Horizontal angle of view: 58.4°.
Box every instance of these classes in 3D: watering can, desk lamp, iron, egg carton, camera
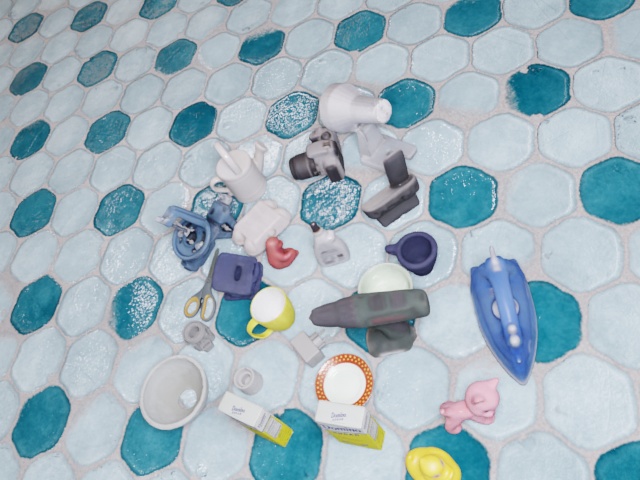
[{"bbox_3d":[-0.215,-0.194,1.500,0.100,0.194,0.173,29,75,31],"label":"watering can"},{"bbox_3d":[0.118,-0.283,1.415,0.202,0.214,0.118,25,73,30],"label":"desk lamp"},{"bbox_3d":[0.366,0.141,1.121,0.118,0.142,0.258,-14,58,13],"label":"iron"},{"bbox_3d":[-0.147,-0.032,1.456,0.107,0.070,0.150,36,78,33],"label":"egg carton"},{"bbox_3d":[-0.014,-0.221,1.497,0.136,0.101,0.143,-14,57,12],"label":"camera"}]

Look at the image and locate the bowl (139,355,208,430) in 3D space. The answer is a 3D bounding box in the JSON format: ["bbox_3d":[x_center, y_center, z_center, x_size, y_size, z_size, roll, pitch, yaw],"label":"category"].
[{"bbox_3d":[-0.317,0.350,1.296,0.167,0.075,0.167,-9,59,16],"label":"bowl"}]

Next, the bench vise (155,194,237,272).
[{"bbox_3d":[-0.315,-0.047,1.436,0.121,0.220,0.207,12,66,26],"label":"bench vise"}]

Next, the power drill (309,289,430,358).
[{"bbox_3d":[0.115,0.167,1.159,0.229,0.209,0.075,-16,57,11],"label":"power drill"}]

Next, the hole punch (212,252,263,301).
[{"bbox_3d":[-0.199,0.086,1.394,0.101,0.091,0.108,-4,60,19],"label":"hole punch"}]

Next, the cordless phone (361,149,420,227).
[{"bbox_3d":[0.152,-0.129,1.330,0.147,0.185,0.094,-39,55,-4],"label":"cordless phone"}]

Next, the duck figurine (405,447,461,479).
[{"bbox_3d":[0.204,0.418,1.055,0.104,0.086,0.077,17,69,28],"label":"duck figurine"}]

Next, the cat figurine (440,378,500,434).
[{"bbox_3d":[0.283,0.307,1.071,0.127,0.118,0.067,-21,56,8],"label":"cat figurine"}]

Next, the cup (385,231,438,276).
[{"bbox_3d":[0.207,0.040,1.267,0.117,0.095,0.092,4,63,22],"label":"cup"}]

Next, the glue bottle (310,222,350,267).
[{"bbox_3d":[0.012,0.005,1.313,0.078,0.173,0.037,-16,57,12],"label":"glue bottle"}]

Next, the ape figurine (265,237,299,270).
[{"bbox_3d":[-0.103,0.025,1.393,0.076,0.092,0.077,-42,56,-6],"label":"ape figurine"}]
